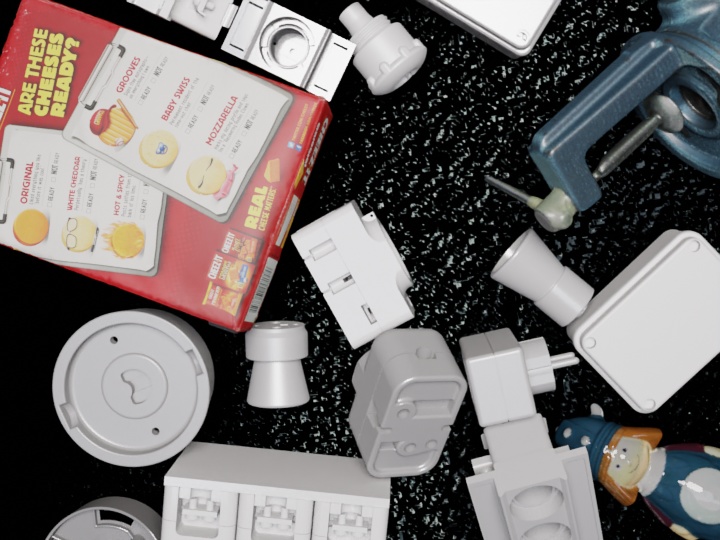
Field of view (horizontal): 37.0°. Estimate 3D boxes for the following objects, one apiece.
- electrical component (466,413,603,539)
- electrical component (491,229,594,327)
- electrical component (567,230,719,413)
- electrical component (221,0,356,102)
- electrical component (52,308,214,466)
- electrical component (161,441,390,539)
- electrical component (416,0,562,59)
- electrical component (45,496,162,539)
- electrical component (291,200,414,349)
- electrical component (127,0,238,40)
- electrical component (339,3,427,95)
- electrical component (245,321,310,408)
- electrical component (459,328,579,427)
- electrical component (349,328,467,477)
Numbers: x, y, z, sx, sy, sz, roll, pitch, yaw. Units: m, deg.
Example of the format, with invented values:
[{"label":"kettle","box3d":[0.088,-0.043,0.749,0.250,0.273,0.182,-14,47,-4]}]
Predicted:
[{"label":"electrical component","box3d":[0.119,0.160,0.733,0.079,0.063,0.121,-16,130,4]},{"label":"electrical component","box3d":[0.130,0.008,0.750,0.065,0.044,0.044,39,96,-1]},{"label":"electrical component","box3d":[0.209,0.034,0.744,0.113,0.057,0.078,-44,93,6]},{"label":"electrical component","box3d":[-0.047,-0.149,0.730,0.081,0.064,0.042,26,95,-1]},{"label":"electrical component","box3d":[-0.155,0.078,0.760,0.108,0.060,0.108,0,96,2]},{"label":"electrical component","box3d":[-0.056,0.168,0.751,0.150,0.089,0.061,6,96,2]},{"label":"electrical component","box3d":[0.091,-0.215,0.721,0.109,0.056,0.108,31,96,-1]},{"label":"electrical component","box3d":[-0.181,0.215,0.774,0.099,0.064,0.099,0,96,2]},{"label":"electrical component","box3d":[0.000,0.000,0.751,0.056,0.050,0.089,-29,94,6]},{"label":"electrical component","box3d":[-0.101,-0.222,0.723,0.063,0.079,0.121,23,97,-22]},{"label":"electrical component","box3d":[0.012,-0.155,0.738,0.048,0.048,0.062,-40,87,6]},{"label":"electrical component","box3d":[-0.059,0.066,0.763,0.045,0.045,0.055,-1,96,2]},{"label":"electrical component","box3d":[0.112,0.068,0.738,0.076,0.083,0.047,-13,96,3]},{"label":"electrical component","box3d":[0.030,0.088,0.740,0.054,0.059,0.095,1,128,-22]}]
